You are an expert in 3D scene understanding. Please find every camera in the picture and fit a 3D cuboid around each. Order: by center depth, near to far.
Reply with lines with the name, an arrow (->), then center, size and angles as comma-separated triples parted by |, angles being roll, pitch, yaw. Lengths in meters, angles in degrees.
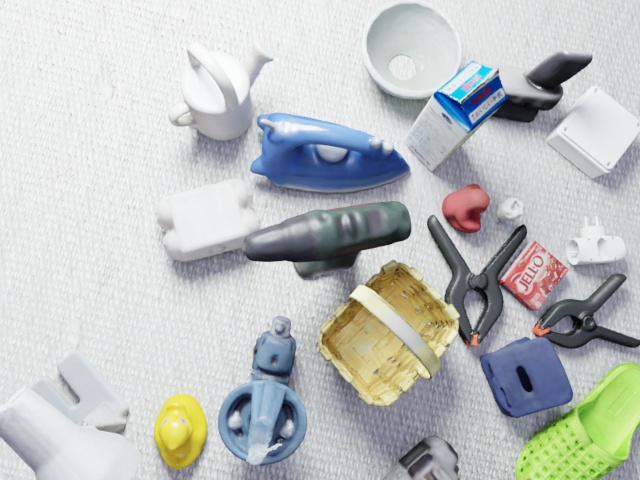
camera -> 0.164, 0.380, 0.823 | 0.143, 0.100, 0.137 | -39, 86, -9

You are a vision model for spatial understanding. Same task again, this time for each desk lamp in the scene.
desk lamp -> -0.325, 0.255, 0.744 | 0.118, 0.213, 0.203 | -43, 87, -9

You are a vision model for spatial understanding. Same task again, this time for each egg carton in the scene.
egg carton -> -0.169, -0.029, 0.873 | 0.150, 0.069, 0.107 | -17, 83, -7

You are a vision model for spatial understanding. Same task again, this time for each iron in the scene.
iron -> 0.026, -0.142, 0.870 | 0.258, 0.141, 0.119 | 6, 81, -4

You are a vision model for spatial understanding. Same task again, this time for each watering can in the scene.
watering can -> -0.148, -0.230, 0.843 | 0.101, 0.194, 0.173 | 31, 80, 1

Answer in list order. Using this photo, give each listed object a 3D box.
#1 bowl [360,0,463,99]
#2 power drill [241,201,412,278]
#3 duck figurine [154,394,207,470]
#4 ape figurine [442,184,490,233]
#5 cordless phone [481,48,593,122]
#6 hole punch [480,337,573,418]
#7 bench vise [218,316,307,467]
bowl -> 0.144, -0.300, 0.938 | 0.167, 0.074, 0.167 | 1, 81, -5
power drill -> 0.007, 0.003, 0.813 | 0.229, 0.208, 0.075 | -14, 82, -6
duck figurine -> -0.203, 0.277, 0.816 | 0.077, 0.086, 0.104 | -1, 81, -5
ape figurine -> 0.236, -0.055, 0.899 | 0.076, 0.092, 0.078 | 24, 80, 0
cordless phone -> 0.321, -0.261, 0.891 | 0.147, 0.185, 0.094 | 3, 81, -4
hole punch -> 0.310, 0.210, 0.866 | 0.101, 0.091, 0.108 | -22, 84, -7
bench vise -> -0.082, 0.210, 0.768 | 0.121, 0.219, 0.207 | -7, 82, -5
